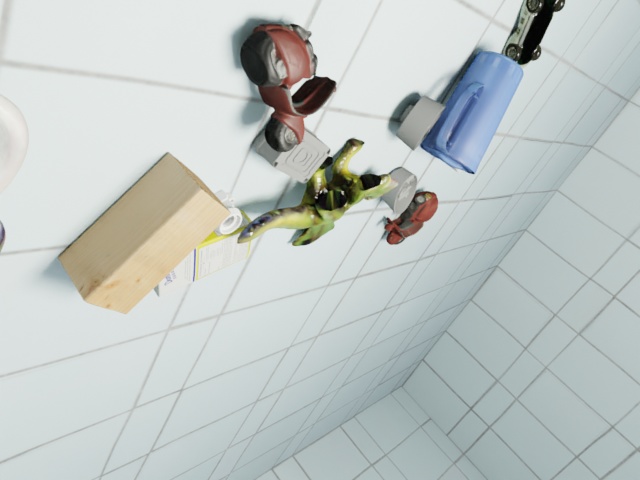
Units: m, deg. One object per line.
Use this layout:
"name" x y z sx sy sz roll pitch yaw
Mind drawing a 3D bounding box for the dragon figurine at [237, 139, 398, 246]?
"dragon figurine" 0.003 -0.051 1.006 0.415 0.123 0.237 -31 158 -25

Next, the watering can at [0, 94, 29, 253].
"watering can" -0.415 -0.017 0.424 0.352 0.105 0.219 -30 150 -31
